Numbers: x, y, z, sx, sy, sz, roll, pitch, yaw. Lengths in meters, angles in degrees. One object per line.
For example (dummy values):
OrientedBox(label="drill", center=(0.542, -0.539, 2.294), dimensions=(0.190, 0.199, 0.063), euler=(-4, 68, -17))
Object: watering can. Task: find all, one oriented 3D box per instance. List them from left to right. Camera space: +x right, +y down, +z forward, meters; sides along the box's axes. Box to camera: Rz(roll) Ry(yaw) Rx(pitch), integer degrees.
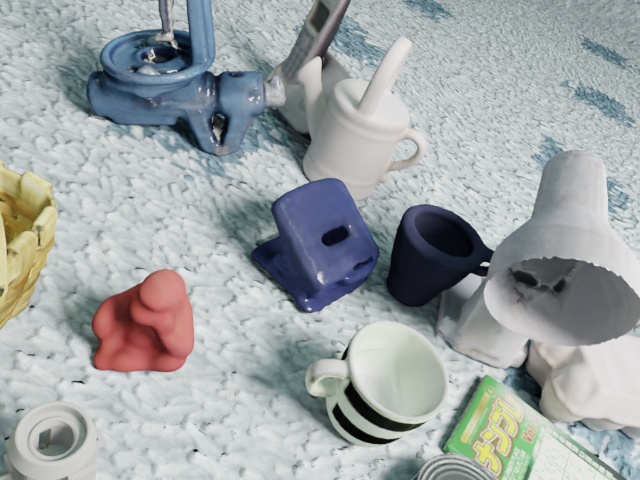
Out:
OrientedBox(label="watering can", center=(0.048, -0.153, 0.682), dimensions=(0.173, 0.194, 0.101), euler=(16, 40, -12))

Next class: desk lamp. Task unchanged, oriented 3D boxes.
OrientedBox(label="desk lamp", center=(0.199, 0.029, 0.546), dimensions=(0.118, 0.213, 0.203), euler=(24, 39, -2))

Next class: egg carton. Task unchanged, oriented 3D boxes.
OrientedBox(label="egg carton", center=(0.286, 0.143, 0.582), dimensions=(0.150, 0.069, 0.107), euler=(14, 40, -15))

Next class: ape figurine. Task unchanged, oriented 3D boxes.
OrientedBox(label="ape figurine", center=(-0.126, 0.057, 0.432), dimensions=(0.077, 0.092, 0.076), euler=(35, 40, 12))

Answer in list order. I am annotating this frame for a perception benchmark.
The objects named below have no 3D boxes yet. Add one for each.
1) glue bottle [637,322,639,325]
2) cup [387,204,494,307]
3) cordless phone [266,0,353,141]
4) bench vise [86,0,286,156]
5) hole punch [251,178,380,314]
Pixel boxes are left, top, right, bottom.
OrientedBox(label="glue bottle", center=(0.402, 0.038, 0.679), dimensions=(0.078, 0.173, 0.037), euler=(2, 45, -27))
OrientedBox(label="cup", center=(0.122, 0.028, 0.599), dimensions=(0.118, 0.095, 0.091), euler=(20, 39, -7))
OrientedBox(label="cordless phone", center=(0.007, -0.239, 0.762), dimensions=(0.094, 0.185, 0.147), euler=(-9, 50, -36))
OrientedBox(label="bench vise", center=(-0.136, -0.213, 0.627), dimensions=(0.208, 0.219, 0.121), euler=(-1, 46, -30))
OrientedBox(label="hole punch", center=(0.005, 0.002, 0.567), dimensions=(0.101, 0.091, 0.109), euler=(43, 42, 20))
